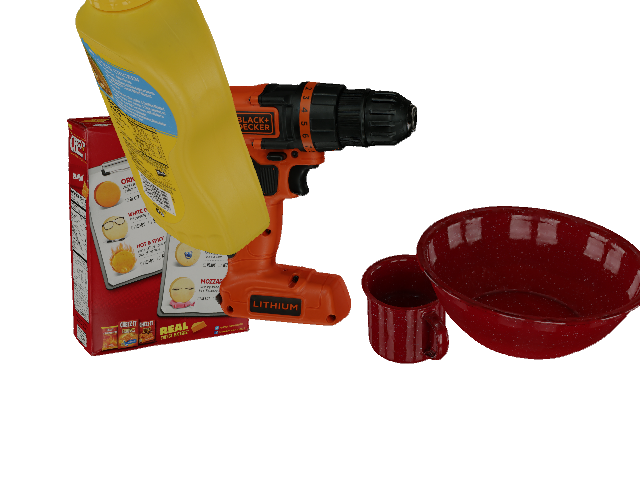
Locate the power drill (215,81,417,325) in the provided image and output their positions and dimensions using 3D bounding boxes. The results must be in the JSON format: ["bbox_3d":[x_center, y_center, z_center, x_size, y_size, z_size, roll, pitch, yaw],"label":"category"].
[{"bbox_3d":[-0.016,-0.030,0.829,0.185,0.188,0.057,4,18,18],"label":"power drill"}]

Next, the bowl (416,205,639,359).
[{"bbox_3d":[0.146,0.035,0.747,0.162,0.055,0.162,2,29,-1],"label":"bowl"}]

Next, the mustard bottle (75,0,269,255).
[{"bbox_3d":[-0.085,-0.082,0.573,0.058,0.191,0.096,-37,50,-20],"label":"mustard bottle"}]

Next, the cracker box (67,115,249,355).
[{"bbox_3d":[-0.151,-0.011,1.008,0.163,0.214,0.072,-7,18,-29],"label":"cracker box"}]

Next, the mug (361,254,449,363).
[{"bbox_3d":[0.097,0.080,1.111,0.093,0.081,0.117,-22,40,-24],"label":"mug"}]
